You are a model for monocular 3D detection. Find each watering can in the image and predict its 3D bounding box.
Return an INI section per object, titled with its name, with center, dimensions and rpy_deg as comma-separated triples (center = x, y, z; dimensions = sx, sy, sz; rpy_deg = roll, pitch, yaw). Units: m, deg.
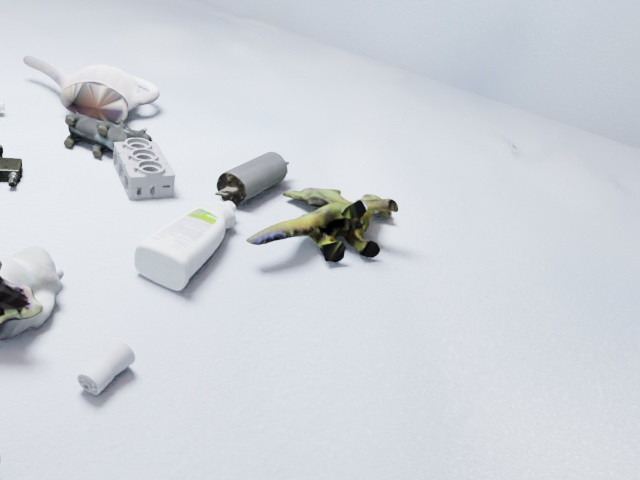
[watering can]
center = -0.588, -0.385, 1.295
dimensions = 0.347, 0.102, 0.229
rpy_deg = 8, 34, -12

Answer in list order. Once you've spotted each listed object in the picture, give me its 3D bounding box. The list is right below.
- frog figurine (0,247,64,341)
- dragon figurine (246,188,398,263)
[frog figurine]
center = -0.431, 0.063, 0.708
dimensions = 0.136, 0.123, 0.160
rpy_deg = 30, -4, -15
[dragon figurine]
center = 0.003, -0.055, 1.088
dimensions = 0.411, 0.120, 0.245
rpy_deg = -2, 20, -29
